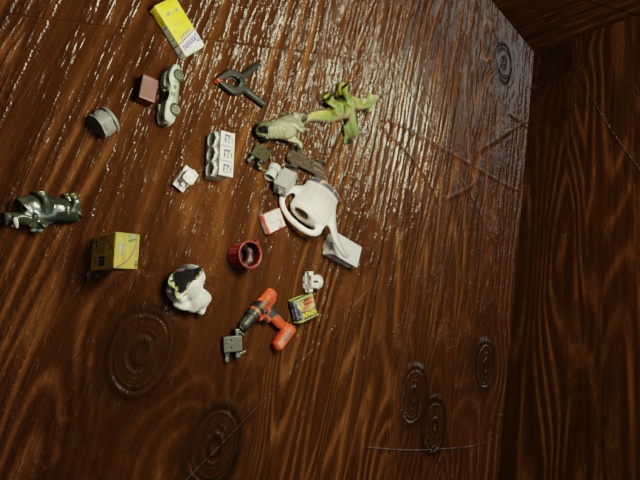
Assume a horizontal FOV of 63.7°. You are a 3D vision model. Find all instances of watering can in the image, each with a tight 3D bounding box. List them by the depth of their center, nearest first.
[{"bbox_3d":[0.006,-0.098,1.956,0.346,0.229,0.102,37,-29,-10],"label":"watering can"}]

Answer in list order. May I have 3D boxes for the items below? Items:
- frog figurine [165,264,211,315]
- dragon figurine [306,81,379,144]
[{"bbox_3d":[-0.399,0.155,1.589,0.123,0.140,0.156,7,-31,13],"label":"frog figurine"},{"bbox_3d":[0.092,-0.509,2.135,0.416,0.239,0.123,-44,30,-22],"label":"dragon figurine"}]
